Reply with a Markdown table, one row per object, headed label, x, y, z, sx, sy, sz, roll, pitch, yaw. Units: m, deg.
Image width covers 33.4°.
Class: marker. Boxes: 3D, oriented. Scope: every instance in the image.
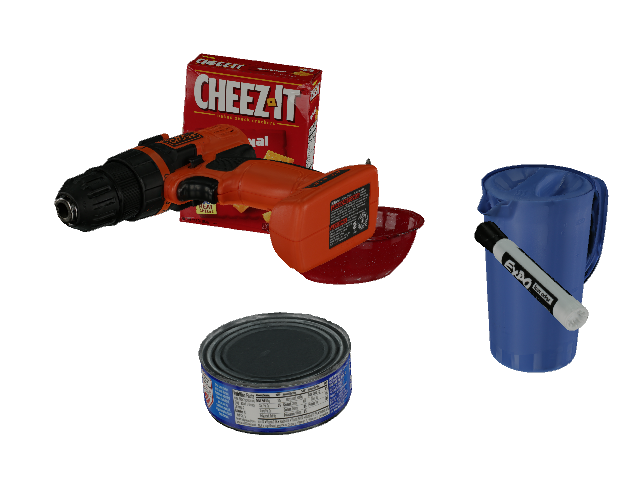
| label | x | y | z | sx | sy | sz | roll | pitch | yaw |
| --- | --- | --- | --- | --- | --- | --- | --- | --- | --- |
| marker | 0.144 | 0.021 | 0.745 | 0.020 | 0.020 | 0.121 | 0 | 31 | -28 |

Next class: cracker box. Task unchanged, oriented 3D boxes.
| label | x | y | z | sx | sy | sz | roll | pitch | yaw |
| --- | --- | --- | --- | --- | --- | --- | --- | --- | --- |
| cracker box | -0.092 | -0.119 | 1.372 | 0.164 | 0.214 | 0.072 | 9 | 23 | 7 |

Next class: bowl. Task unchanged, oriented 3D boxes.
| label | x | y | z | sx | sy | sz | roll | pitch | yaw |
| --- | --- | --- | --- | --- | --- | --- | --- | --- | --- |
| bowl | 0.027 | 0.007 | 1.089 | 0.162 | 0.055 | 0.162 | -3 | 13 | 1 |

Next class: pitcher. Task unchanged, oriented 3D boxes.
| label | x | y | z | sx | sy | sz | roll | pitch | yaw |
| --- | --- | --- | --- | --- | --- | --- | --- | --- | --- |
| pitcher | 0.274 | 0.033 | 1.318 | 0.149 | 0.243 | 0.144 | 3 | 24 | 15 |

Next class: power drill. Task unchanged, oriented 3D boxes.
| label | x | y | z | sx | sy | sz | roll | pitch | yaw |
| --- | --- | --- | --- | --- | --- | --- | --- | --- | --- |
| power drill | -0.068 | -0.033 | 0.760 | 0.188 | 0.057 | 0.184 | 18 | 30 | 32 |

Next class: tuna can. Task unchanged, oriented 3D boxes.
| label | x | y | z | sx | sy | sz | roll | pitch | yaw |
| --- | --- | --- | --- | --- | --- | --- | --- | --- | --- |
| tuna can | -0.025 | 0.074 | 0.604 | 0.086 | 0.034 | 0.086 | -3 | 22 | 1 |
